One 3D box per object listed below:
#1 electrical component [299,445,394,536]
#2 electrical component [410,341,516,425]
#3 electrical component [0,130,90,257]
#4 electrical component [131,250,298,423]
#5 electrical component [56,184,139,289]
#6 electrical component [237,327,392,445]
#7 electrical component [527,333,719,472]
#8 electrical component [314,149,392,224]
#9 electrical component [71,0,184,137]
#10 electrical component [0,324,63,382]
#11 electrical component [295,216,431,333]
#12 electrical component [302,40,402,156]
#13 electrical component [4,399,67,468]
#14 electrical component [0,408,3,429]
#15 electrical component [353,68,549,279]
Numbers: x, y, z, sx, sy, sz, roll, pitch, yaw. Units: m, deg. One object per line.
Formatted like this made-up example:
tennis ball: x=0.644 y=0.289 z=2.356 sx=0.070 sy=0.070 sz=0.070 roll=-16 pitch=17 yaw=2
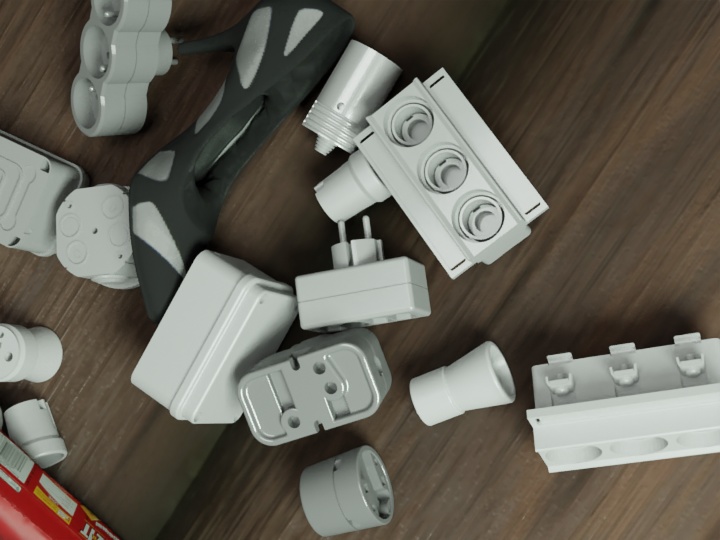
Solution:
electrical component: x=-0.010 y=0.154 z=0.743 sx=0.047 sy=0.055 sz=0.055 roll=-20 pitch=78 yaw=19
electrical component: x=0.067 y=0.080 z=0.732 sx=0.065 sy=0.044 sz=0.044 roll=-24 pitch=77 yaw=19
electrical component: x=-0.282 y=-0.066 z=0.856 sx=0.113 sy=0.057 sz=0.078 roll=24 pitch=92 yaw=19
electrical component: x=-0.101 y=0.050 z=0.772 sx=0.057 sy=0.078 sz=0.113 roll=31 pitch=94 yaw=22
electrical component: x=-0.190 y=-0.027 z=0.824 sx=0.080 sy=0.051 sz=0.080 roll=-2 pitch=84 yaw=18
electrical component: x=-0.030 y=0.078 z=0.747 sx=0.095 sy=0.059 sz=0.053 roll=-19 pitch=96 yaw=14
electrical component: x=0.173 y=0.085 z=0.682 sx=0.121 sy=0.078 sz=0.063 roll=-11 pitch=59 yaw=17
electrical component: x=-0.004 y=-0.059 z=0.772 sx=0.046 sy=0.040 sz=0.040 roll=-33 pitch=75 yaw=18
electrical component: x=-0.169 y=-0.167 z=0.821 sx=0.052 sy=0.074 sz=0.138 roll=45 pitch=129 yaw=33
electrical component: x=-0.266 y=0.065 z=0.837 sx=0.045 sy=0.055 sz=0.045 roll=-2 pitch=83 yaw=18
electrical component: x=0.000 y=0.000 z=0.759 sx=0.083 sy=0.047 sz=0.075 roll=-11 pitch=80 yaw=17
electrical component: x=-0.008 y=-0.120 z=0.777 sx=0.043 sy=0.043 sz=0.081 roll=32 pitch=95 yaw=19
electrical component: x=-0.253 y=0.128 z=0.835 sx=0.040 sy=0.040 sz=0.046 roll=-28 pitch=71 yaw=14
electrical component: x=-0.302 y=0.116 z=0.828 sx=0.074 sy=0.052 sz=0.138 roll=-36 pitch=69 yaw=56
electrical component: x=0.063 y=-0.064 z=0.737 sx=0.079 sy=0.063 sz=0.121 roll=-38 pitch=74 yaw=11
